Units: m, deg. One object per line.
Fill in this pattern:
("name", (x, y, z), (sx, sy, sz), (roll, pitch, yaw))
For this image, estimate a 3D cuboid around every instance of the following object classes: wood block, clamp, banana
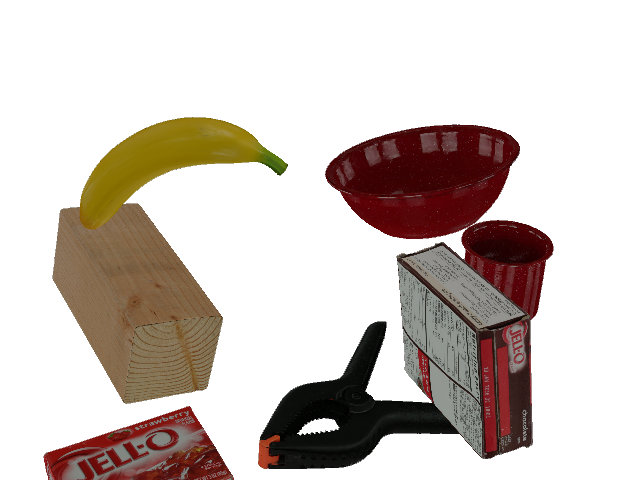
("wood block", (-0.186, 0.055, 1.053), (0.090, 0.091, 0.206), (-6, 35, -33))
("clamp", (0.040, 0.152, 0.934), (0.209, 0.036, 0.165), (-25, 42, -38))
("banana", (-0.125, -0.056, 0.831), (0.198, 0.069, 0.037), (-13, 22, 29))

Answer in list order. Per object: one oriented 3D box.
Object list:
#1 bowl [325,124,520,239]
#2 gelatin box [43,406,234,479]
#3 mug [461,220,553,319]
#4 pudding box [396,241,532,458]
("bowl", (0.088, -0.045, 0.892), (0.162, 0.055, 0.162), (-10, 23, 4))
("gelatin box", (-0.100, 0.132, 0.585), (0.089, 0.030, 0.073), (-15, 28, -20))
("mug", (0.186, 0.030, 1.114), (0.093, 0.081, 0.117), (-5, 31, -12))
("pudding box", (0.087, 0.064, 0.650), (0.039, 0.090, 0.114), (-14, 27, -18))
